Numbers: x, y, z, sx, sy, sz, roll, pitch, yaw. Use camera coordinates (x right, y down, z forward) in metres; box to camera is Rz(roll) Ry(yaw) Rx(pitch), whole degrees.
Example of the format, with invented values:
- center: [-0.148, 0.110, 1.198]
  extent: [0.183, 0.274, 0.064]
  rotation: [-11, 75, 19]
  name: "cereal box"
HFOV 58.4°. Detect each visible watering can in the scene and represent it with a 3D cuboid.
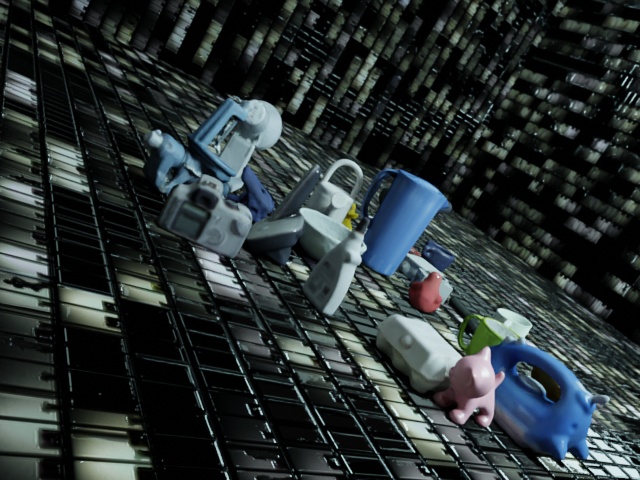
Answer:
- center: [0.036, -0.101, 1.385]
  extent: [0.101, 0.194, 0.172]
  rotation: [22, 17, -31]
  name: "watering can"

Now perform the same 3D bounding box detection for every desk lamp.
- center: [-0.180, -0.234, 1.359]
  extent: [0.118, 0.213, 0.203]
  rotation: [30, 14, -2]
  name: "desk lamp"

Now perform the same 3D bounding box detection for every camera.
- center: [-0.188, -0.057, 0.978]
  extent: [0.143, 0.101, 0.136]
  rotation: [26, 15, -17]
  name: "camera"

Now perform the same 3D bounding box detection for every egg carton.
- center: [0.160, 0.183, 0.929]
  extent: [0.108, 0.069, 0.150]
  rotation: [18, 19, -42]
  name: "egg carton"

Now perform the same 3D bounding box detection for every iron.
- center: [0.349, 0.242, 0.964]
  extent: [0.119, 0.141, 0.257]
  rotation: [18, 19, -40]
  name: "iron"

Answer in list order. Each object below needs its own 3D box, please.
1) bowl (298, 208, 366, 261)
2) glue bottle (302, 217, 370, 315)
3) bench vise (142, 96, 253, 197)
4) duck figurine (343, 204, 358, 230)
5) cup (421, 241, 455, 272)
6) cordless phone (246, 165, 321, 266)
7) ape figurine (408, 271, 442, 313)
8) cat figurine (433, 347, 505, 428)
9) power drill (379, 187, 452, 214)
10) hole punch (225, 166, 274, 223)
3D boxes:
- center: [0.011, 0.004, 1.222]
  extent: [0.167, 0.074, 0.167]
  rotation: [29, 14, -8]
  name: "bowl"
- center: [0.036, 0.037, 0.964]
  extent: [0.037, 0.173, 0.078]
  rotation: [18, 19, -41]
  name: "glue bottle"
- center: [-0.219, -0.179, 1.086]
  extent: [0.121, 0.219, 0.208]
  rotation: [36, 15, 20]
  name: "bench vise"
- center: [0.059, -0.073, 1.556]
  extent: [0.104, 0.086, 0.078]
  rotation: [40, 17, 31]
  name: "duck figurine"
- center: [0.303, 0.060, 1.578]
  extent: [0.118, 0.095, 0.091]
  rotation: [16, 21, -45]
  name: "cup"
- center: [-0.058, -0.058, 1.071]
  extent: [0.094, 0.185, 0.147]
  rotation: [28, 15, -10]
  name: "cordless phone"
- center: [0.244, 0.113, 1.288]
  extent: [0.077, 0.092, 0.076]
  rotation: [35, 15, 18]
  name: "ape figurine"
- center: [0.237, 0.218, 0.868]
  extent: [0.128, 0.117, 0.067]
  rotation: [18, 19, -41]
  name: "cat figurine"
- center: [0.237, -0.050, 1.587]
  extent: [0.230, 0.208, 0.075]
  rotation: [21, 17, -35]
  name: "power drill"
- center: [-0.140, -0.096, 1.224]
  extent: [0.101, 0.091, 0.108]
  rotation: [27, 15, -14]
  name: "hole punch"
